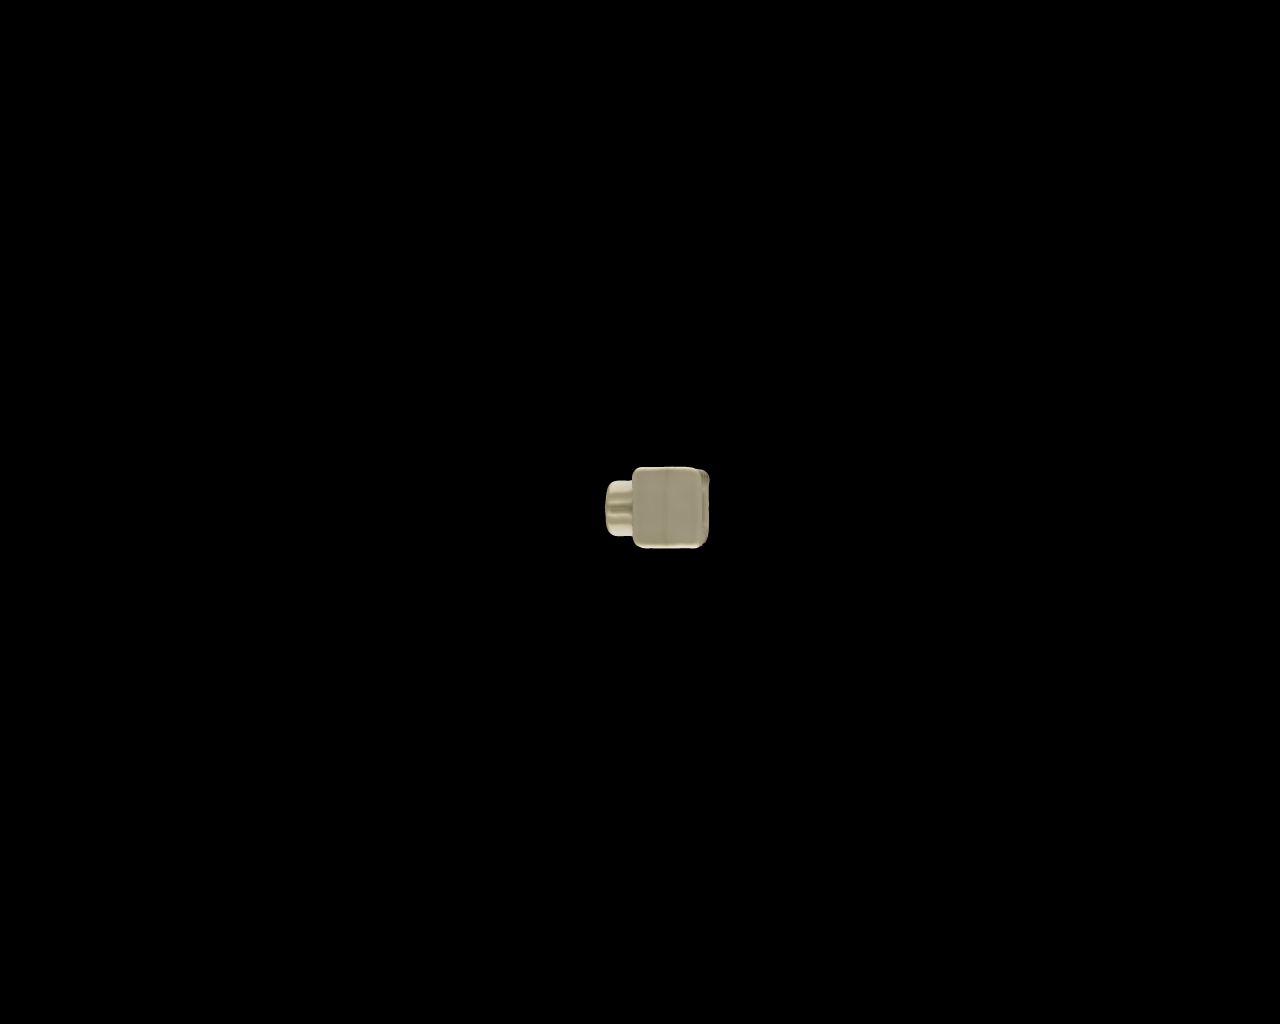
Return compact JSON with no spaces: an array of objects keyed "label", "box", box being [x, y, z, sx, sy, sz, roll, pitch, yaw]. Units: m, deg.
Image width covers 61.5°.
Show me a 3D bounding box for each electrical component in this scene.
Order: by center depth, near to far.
[{"label":"electrical component","box":[0.001,-0.003,0.650,0.077,0.047,0.066,0,0,8]}]
